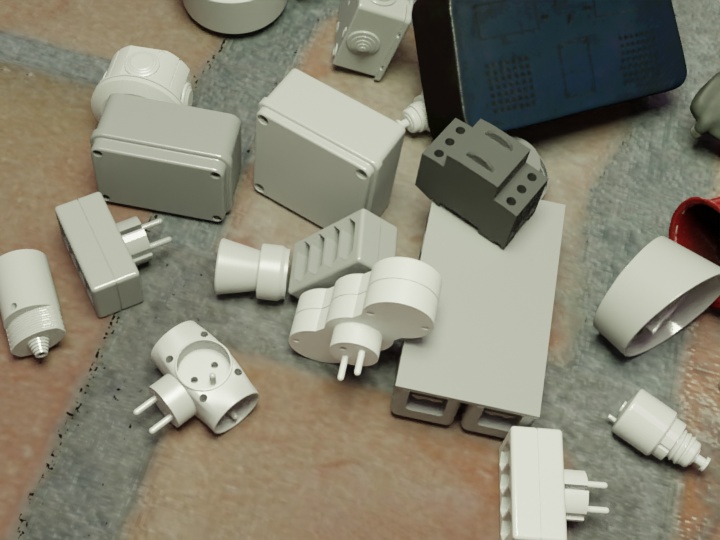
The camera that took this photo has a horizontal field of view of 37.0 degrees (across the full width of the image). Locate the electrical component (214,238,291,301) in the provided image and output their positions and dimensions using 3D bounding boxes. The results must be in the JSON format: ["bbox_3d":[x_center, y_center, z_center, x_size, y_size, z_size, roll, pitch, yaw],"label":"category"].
[{"bbox_3d":[-0.085,0.000,0.849,0.055,0.045,0.045,7,60,-2],"label":"electrical component"}]

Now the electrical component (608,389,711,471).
[{"bbox_3d":[0.228,0.124,0.813,0.078,0.040,0.040,35,63,14],"label":"electrical component"}]

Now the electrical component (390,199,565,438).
[{"bbox_3d":[0.092,0.030,0.840,0.105,0.060,0.186,12,60,2],"label":"electrical component"}]

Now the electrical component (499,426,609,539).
[{"bbox_3d":[0.143,0.162,0.778,0.076,0.047,0.083,5,60,-3],"label":"electrical component"}]

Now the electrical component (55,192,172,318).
[{"bbox_3d":[-0.188,-0.019,0.848,0.076,0.047,0.083,-22,66,-18],"label":"electrical component"}]

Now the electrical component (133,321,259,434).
[{"bbox_3d":[-0.129,0.089,0.795,0.079,0.044,0.077,-37,70,-23],"label":"electrical component"}]

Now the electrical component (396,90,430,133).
[{"bbox_3d":[0.065,-0.141,0.946,0.078,0.040,0.040,-28,67,-20],"label":"electrical component"}]

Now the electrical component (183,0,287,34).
[{"bbox_3d":[-0.116,-0.266,0.987,0.108,0.060,0.108,1,62,-2],"label":"electrical component"}]

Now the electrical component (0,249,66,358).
[{"bbox_3d":[-0.251,0.030,0.817,0.043,0.043,0.081,-16,63,-14],"label":"electrical component"}]

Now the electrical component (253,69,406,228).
[{"bbox_3d":[-0.027,-0.090,0.870,0.109,0.108,0.056,30,59,11],"label":"electrical component"}]

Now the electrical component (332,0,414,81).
[{"bbox_3d":[0.012,-0.233,0.961,0.048,0.099,0.099,13,59,-13],"label":"electrical component"}]

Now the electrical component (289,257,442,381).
[{"bbox_3d":[-0.001,0.046,0.787,0.052,0.138,0.073,32,55,-29],"label":"electrical component"}]

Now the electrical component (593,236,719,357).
[{"bbox_3d":[0.232,0.024,0.838,0.064,0.099,0.099,40,64,23],"label":"electrical component"}]

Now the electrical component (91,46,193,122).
[{"bbox_3d":[-0.180,-0.145,0.903,0.080,0.080,0.051,11,55,0],"label":"electrical component"}]

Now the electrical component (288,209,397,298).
[{"bbox_3d":[0.000,0.000,0.847,0.076,0.083,0.047,28,53,-34],"label":"electrical component"}]

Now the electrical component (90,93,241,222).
[{"bbox_3d":[-0.156,-0.090,0.874,0.113,0.078,0.057,11,57,0],"label":"electrical component"}]
